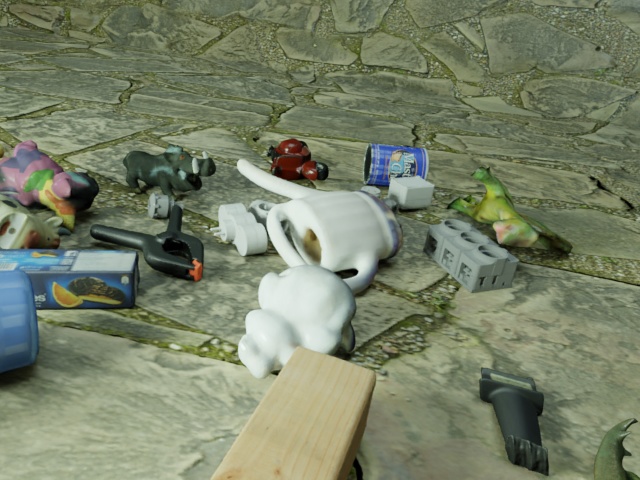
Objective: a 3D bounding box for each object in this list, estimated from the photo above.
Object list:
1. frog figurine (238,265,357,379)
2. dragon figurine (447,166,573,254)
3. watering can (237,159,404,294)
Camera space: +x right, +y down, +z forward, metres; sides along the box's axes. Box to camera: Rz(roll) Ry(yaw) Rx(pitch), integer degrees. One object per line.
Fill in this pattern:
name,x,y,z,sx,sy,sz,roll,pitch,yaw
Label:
frog figurine,-0.035,0.096,0.639,0.160,0.120,0.139,-4,45,-48
dragon figurine,0.412,-0.042,1.083,0.245,0.120,0.412,42,24,22
watering can,0.003,-0.046,0.908,0.225,0.101,0.354,-10,48,-30
